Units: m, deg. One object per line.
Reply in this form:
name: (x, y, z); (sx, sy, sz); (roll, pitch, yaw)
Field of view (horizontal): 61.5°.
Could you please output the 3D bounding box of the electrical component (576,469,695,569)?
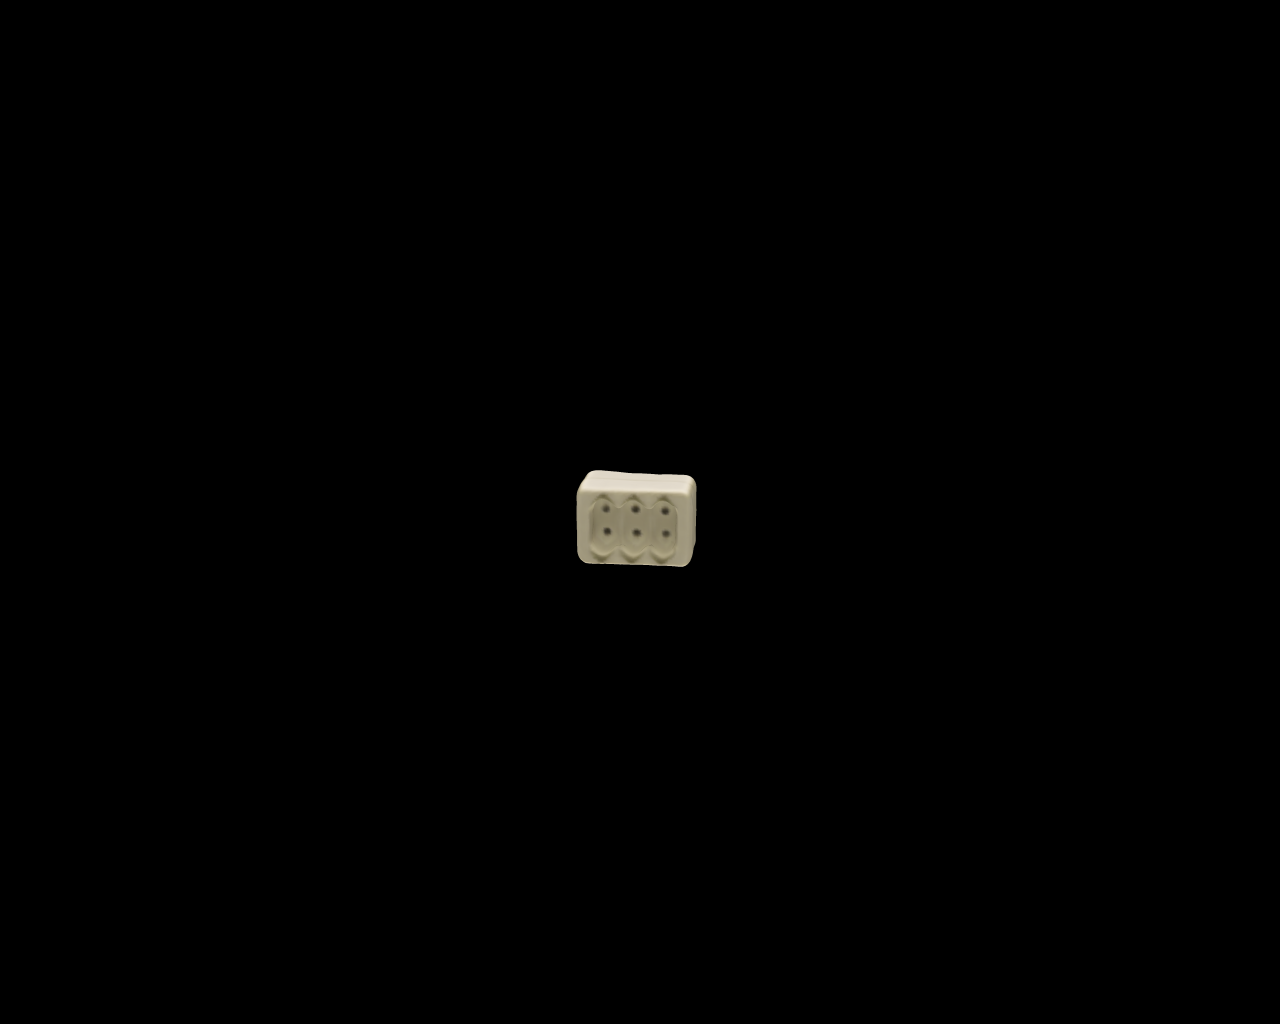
electrical component: (0.001, -0.003, 0.650); (0.066, 0.047, 0.077); (3, 20, 7)
